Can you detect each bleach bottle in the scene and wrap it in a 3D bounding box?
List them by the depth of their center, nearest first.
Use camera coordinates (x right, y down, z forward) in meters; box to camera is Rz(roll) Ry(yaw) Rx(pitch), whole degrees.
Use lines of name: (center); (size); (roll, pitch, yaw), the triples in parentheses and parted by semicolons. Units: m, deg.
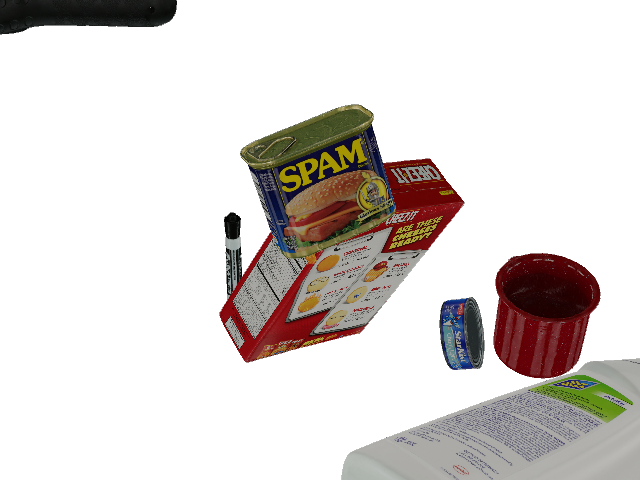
bleach bottle: (0.137, 0.118, 0.589); (0.250, 0.068, 0.103); (-15, 24, -34)

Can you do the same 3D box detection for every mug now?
mug: (0.199, 0.064, 0.988); (0.093, 0.081, 0.117); (-12, 41, -14)

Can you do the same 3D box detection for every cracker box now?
cracker box: (0.016, 0.018, 1.045); (0.163, 0.072, 0.214); (-9, -35, -42)

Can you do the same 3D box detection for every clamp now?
clamp: (-0.173, -0.141, 0.604); (0.171, 0.039, 0.120); (-6, 23, -13)

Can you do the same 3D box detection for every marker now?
marker: (-0.099, 0.022, 1.211); (0.020, 0.121, 0.020); (1, 33, -1)

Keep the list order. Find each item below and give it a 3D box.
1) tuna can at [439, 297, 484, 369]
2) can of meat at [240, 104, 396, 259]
tuna can: (0.170, 0.112, 1.277); (0.034, 0.086, 0.086); (-7, -3, 21)
can of meat: (0.001, -0.044, 0.814); (0.102, 0.084, 0.057); (-23, 25, -10)
